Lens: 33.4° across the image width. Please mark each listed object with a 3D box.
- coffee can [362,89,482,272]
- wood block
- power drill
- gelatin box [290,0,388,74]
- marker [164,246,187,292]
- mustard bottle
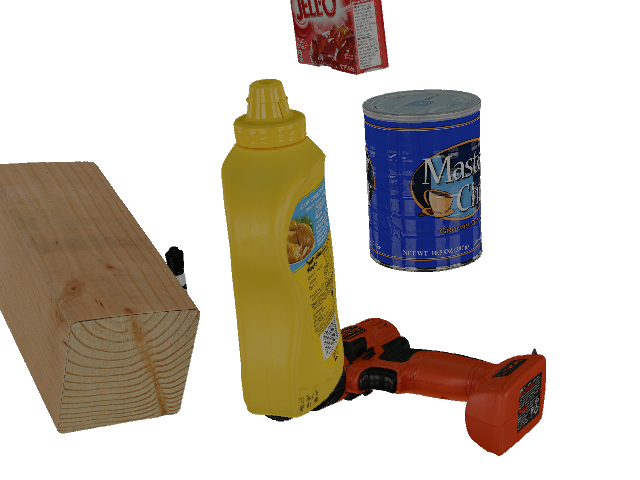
[{"bbox_3d":[0.092,-0.055,0.948,0.103,0.140,0.103,-3,19,1],"label":"coffee can"},{"bbox_3d":[-0.173,0.031,0.765,0.090,0.091,0.206,-5,34,-32],"label":"wood block"},{"bbox_3d":[0.065,0.110,0.819,0.188,0.057,0.184,11,17,30],"label":"power drill"},{"bbox_3d":[0.010,-0.159,0.753,0.030,0.073,0.089,-18,22,-25],"label":"gelatin box"},{"bbox_3d":[-0.148,0.062,1.122,0.020,0.121,0.020,-2,27,1],"label":"marker"},{"bbox_3d":[-0.023,0.001,0.629,0.058,0.192,0.096,3,23,18],"label":"mustard bottle"}]
